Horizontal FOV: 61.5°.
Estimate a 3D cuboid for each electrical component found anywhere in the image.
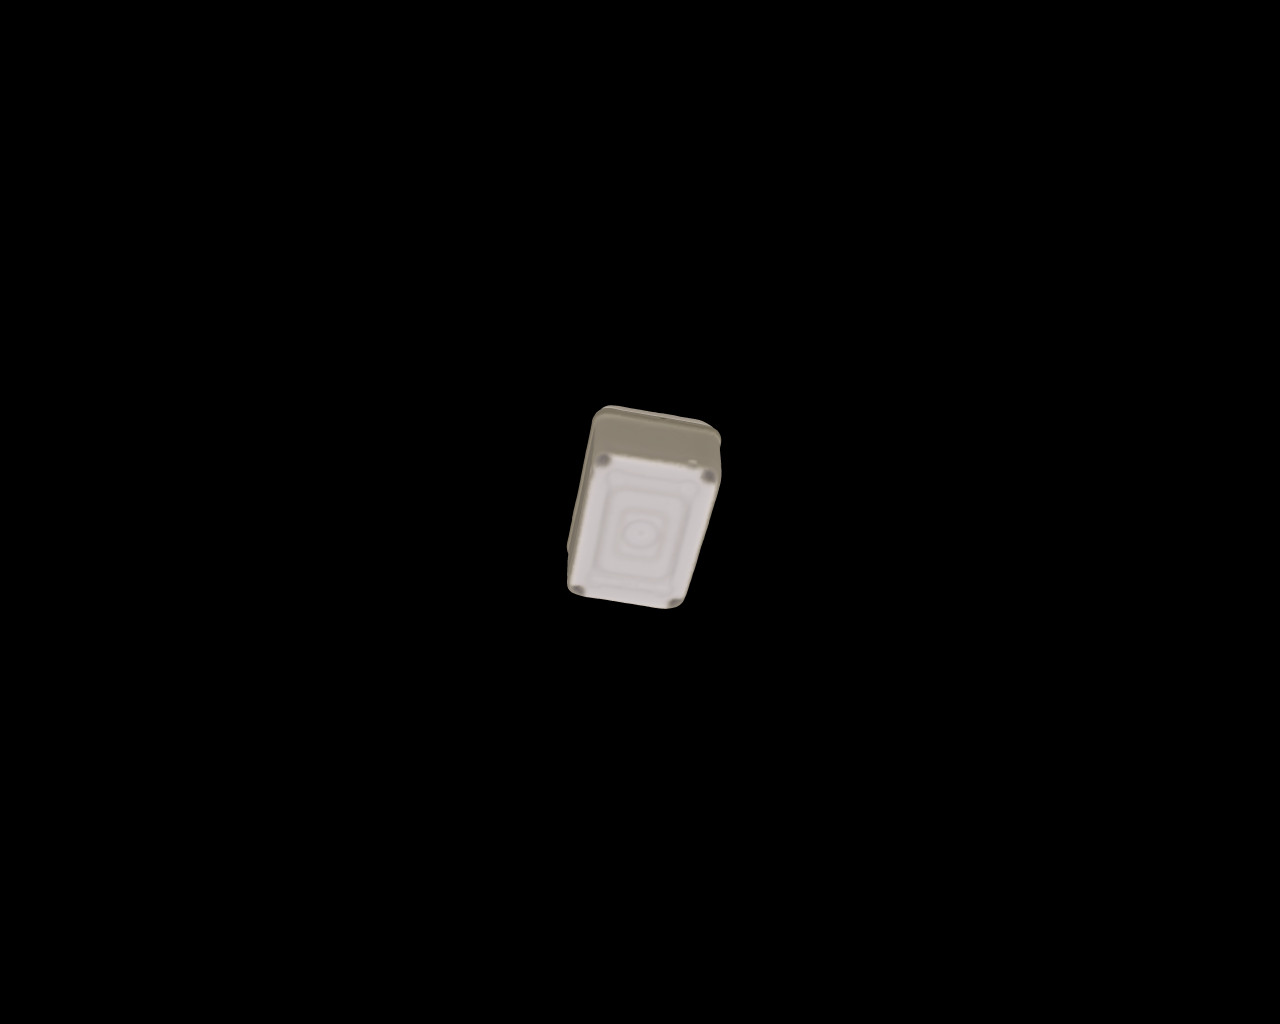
[{"bbox_3d":[0.001,-0.003,0.650,0.078,0.113,0.057,9,36,-7],"label":"electrical component"}]
